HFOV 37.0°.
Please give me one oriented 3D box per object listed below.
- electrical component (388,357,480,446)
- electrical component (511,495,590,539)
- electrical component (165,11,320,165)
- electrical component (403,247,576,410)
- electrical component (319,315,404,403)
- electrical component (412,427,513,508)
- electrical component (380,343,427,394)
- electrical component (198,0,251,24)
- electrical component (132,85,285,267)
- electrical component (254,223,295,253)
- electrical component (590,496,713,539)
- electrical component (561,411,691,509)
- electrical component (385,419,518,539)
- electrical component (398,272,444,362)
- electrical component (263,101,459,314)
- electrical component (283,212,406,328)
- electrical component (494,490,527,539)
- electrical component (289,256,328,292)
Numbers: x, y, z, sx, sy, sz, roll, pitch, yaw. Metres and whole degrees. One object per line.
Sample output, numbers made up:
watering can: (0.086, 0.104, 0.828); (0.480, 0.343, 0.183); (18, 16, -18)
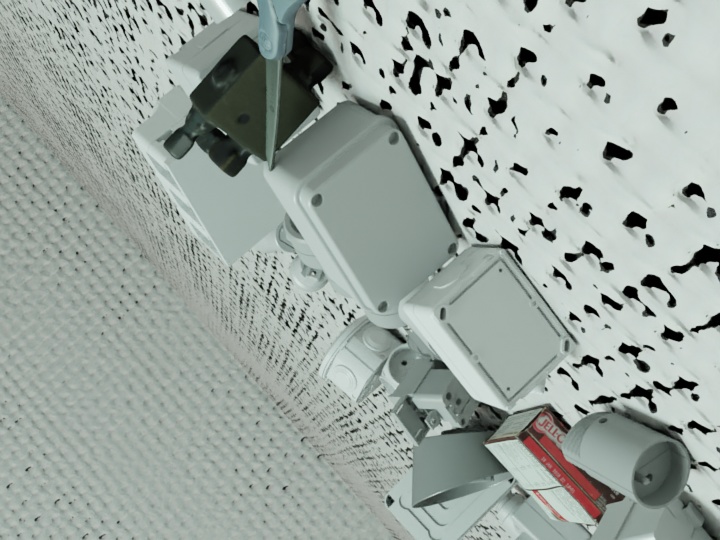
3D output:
electrical component: (0.067, 0.105, 0.908); (0.064, 0.081, 0.042); (-4, 130, 46)
electrical component: (0.166, 0.258, 1.007); (0.066, 0.077, 0.047); (42, 166, 29)
electrical component: (-0.073, -0.117, 0.724); (0.061, 0.062, 0.096); (32, 160, 52)
electrical component: (0.082, 0.040, 0.668); (0.096, 0.062, 0.061); (51, 167, -13)
electrical component: (0.002, 0.085, 1.044); (0.051, 0.080, 0.080); (40, 166, 15)
electrical component: (0.092, 0.171, 0.935); (0.099, 0.099, 0.064); (108, 159, -76)
electrical component: (0.061, 0.113, 1.005); (0.079, 0.044, 0.077); (44, 167, 19)
electrical component: (-0.090, -0.187, 0.615); (0.081, 0.043, 0.043); (53, 167, -18)
electrical component: (-0.120, -0.086, 0.913); (0.062, 0.089, 0.150); (41, 165, 31)
electrical component: (-0.077, -0.036, 1.040); (0.044, 0.044, 0.065); (53, 162, -21)
electrical component: (0.213, 0.208, 0.706); (0.121, 0.078, 0.063); (50, 139, -7)
electrical component: (0.159, 0.112, 0.664); (0.043, 0.043, 0.081); (54, 167, -23)
electrical component: (0.089, 0.203, 1.012); (0.078, 0.113, 0.057); (45, -174, 14)
electrical component: (0.063, 0.029, 0.744); (0.077, 0.043, 0.079); (39, 164, 36)
electrical component: (0.003, -0.038, 0.669); (0.057, 0.078, 0.113); (38, 164, 51)
electrical component: (0.000, 0.000, 0.852); (0.138, 0.052, 0.073); (40, 165, 36)
electrical component: (0.157, 0.244, 1.082); (0.078, 0.040, 0.040); (43, 167, 24)
electrical component: (-0.045, -0.002, 1.032); (0.040, 0.040, 0.046); (49, 163, 0)
